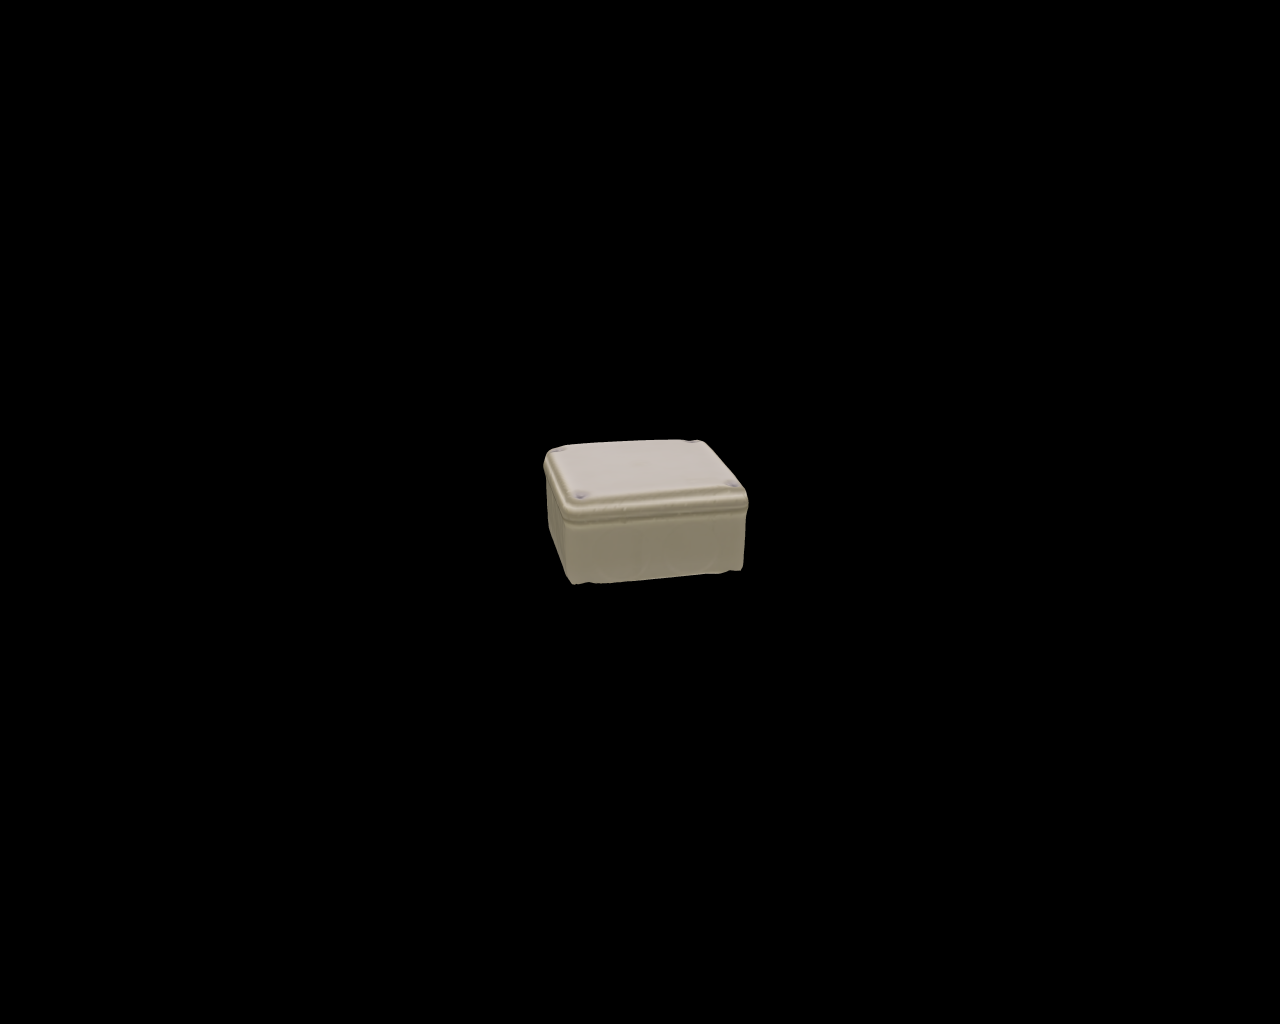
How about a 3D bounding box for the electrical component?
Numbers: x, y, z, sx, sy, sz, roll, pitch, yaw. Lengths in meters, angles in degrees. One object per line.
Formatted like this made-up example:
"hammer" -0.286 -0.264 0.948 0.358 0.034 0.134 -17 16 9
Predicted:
"electrical component" 0.001 -0.003 0.650 0.109 0.056 0.109 -4 21 -11
